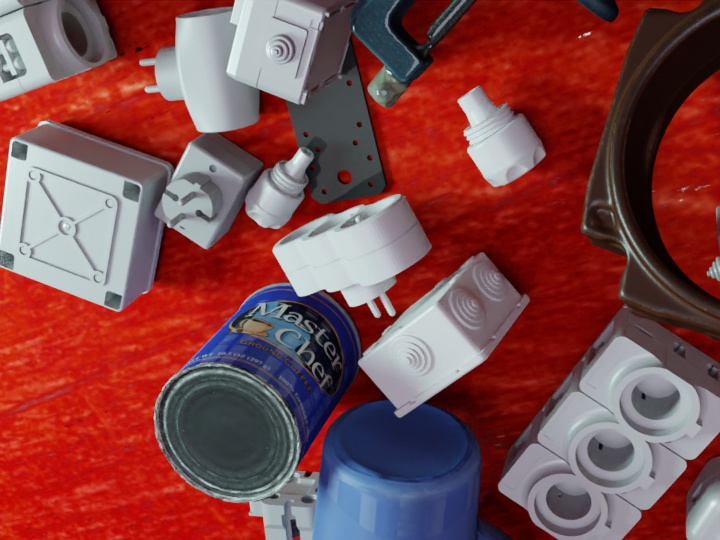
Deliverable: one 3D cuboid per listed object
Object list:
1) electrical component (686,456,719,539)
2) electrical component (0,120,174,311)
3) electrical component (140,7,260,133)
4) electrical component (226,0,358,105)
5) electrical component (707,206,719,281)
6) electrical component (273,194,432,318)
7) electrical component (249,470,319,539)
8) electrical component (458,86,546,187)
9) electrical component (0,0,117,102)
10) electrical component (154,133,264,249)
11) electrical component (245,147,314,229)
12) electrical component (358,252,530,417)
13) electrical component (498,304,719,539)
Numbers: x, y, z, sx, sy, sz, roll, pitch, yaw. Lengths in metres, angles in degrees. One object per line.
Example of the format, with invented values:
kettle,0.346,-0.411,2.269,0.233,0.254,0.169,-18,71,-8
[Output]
electrical component,0.273,0.177,0.731,0.095,0.059,0.053,26,117,6
electrical component,-0.203,-0.040,0.793,0.109,0.056,0.108,20,116,9
electrical component,-0.113,-0.135,0.733,0.079,0.044,0.077,-1,111,18
electrical component,-0.045,-0.148,0.672,0.061,0.096,0.061,22,117,8
electrical component,0.257,-0.019,0.655,0.096,0.061,0.061,-18,105,23
electrical component,0.000,0.000,0.720,0.138,0.052,0.073,-11,111,59
electrical component,-0.045,0.195,0.840,0.078,0.058,0.057,0,109,17
electrical component,0.087,-0.088,0.691,0.043,0.043,0.062,-31,98,26
electrical component,-0.230,-0.198,0.718,0.062,0.089,0.150,-14,106,22
electrical component,-0.113,-0.051,0.749,0.047,0.076,0.065,33,117,2
electrical component,-0.053,-0.059,0.750,0.035,0.035,0.061,39,117,-1
electrical component,0.055,0.041,0.721,0.048,0.100,0.100,49,128,-1
electrical component,0.173,0.113,0.735,0.089,0.061,0.150,33,117,2
